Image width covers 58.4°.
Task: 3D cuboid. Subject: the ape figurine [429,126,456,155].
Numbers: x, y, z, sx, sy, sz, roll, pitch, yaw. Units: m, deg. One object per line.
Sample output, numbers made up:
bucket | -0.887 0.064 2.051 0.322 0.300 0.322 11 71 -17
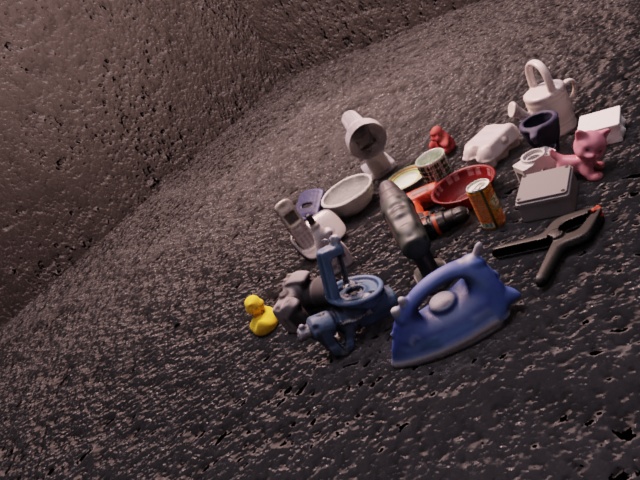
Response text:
ape figurine | 0.347 -0.288 1.655 0.076 0.092 0.077 -32 25 1

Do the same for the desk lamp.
desk lamp | 0.142 -0.290 1.749 0.118 0.214 0.203 -31 25 3

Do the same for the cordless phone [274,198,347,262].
cordless phone | -0.028 -0.050 1.541 0.148 0.185 0.093 -40 26 -16

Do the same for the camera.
camera | -0.024 0.127 1.312 0.136 0.101 0.143 -11 32 37

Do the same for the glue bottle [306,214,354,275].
glue bottle | 0.013 0.005 1.407 0.078 0.173 0.037 -33 25 -2

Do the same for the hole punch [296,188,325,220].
hole punch | -0.025 -0.094 1.728 0.108 0.091 0.101 -8 34 41

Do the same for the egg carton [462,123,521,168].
egg carton | 0.447 -0.246 1.490 0.150 0.069 0.107 -42 27 -20

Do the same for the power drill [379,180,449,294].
power drill | 0.190 -0.001 1.174 0.075 0.209 0.229 -28 25 8

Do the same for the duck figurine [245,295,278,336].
duck figurine | -0.150 0.175 1.386 0.077 0.086 0.104 -30 25 5

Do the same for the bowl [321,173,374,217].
bowl | 0.090 -0.117 1.658 0.167 0.075 0.167 -26 26 14

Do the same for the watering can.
watering can | 0.551 -0.351 1.416 0.173 0.194 0.100 -40 26 -17

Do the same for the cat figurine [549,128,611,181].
cat figurine | 0.548 -0.184 1.206 0.127 0.118 0.067 -10 33 39

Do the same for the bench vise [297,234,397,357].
bench vise | 0.037 0.112 1.129 0.208 0.220 0.121 -45 28 -26

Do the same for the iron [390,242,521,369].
iron | 0.212 0.116 1.015 0.258 0.142 0.118 -32 25 1

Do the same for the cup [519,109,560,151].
cup | 0.529 -0.241 1.359 0.091 0.095 0.118 -10 33 38
